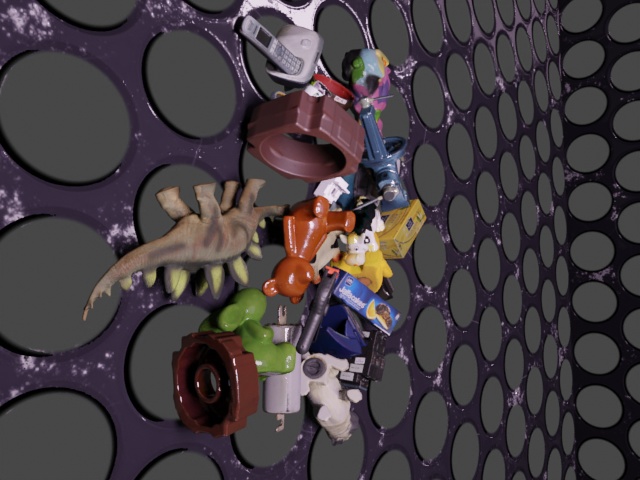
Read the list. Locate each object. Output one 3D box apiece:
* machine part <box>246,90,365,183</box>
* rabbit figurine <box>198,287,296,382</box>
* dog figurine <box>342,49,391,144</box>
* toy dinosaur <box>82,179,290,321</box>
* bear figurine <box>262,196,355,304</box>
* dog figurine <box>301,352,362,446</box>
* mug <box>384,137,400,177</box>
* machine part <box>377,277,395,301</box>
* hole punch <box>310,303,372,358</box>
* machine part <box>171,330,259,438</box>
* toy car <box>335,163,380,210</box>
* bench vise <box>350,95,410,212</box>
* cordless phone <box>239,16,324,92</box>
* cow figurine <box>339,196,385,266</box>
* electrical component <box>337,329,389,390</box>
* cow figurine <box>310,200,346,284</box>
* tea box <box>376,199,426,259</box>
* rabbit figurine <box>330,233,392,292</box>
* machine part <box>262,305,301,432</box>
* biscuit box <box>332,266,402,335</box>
[{"bbox_3d":[-0.027,-0.200,1.067,0.200,0.202,0.087,30,60,-44],"label":"machine part"},{"bbox_3d":[-0.142,0.169,0.989,0.159,0.121,0.170,14,58,-41],"label":"rabbit figurine"},{"bbox_3d":[0.111,-0.330,1.308,0.191,0.109,0.219,14,79,-75],"label":"dog figurine"},{"bbox_3d":[-0.200,0.001,0.915,0.471,0.105,0.198,-18,100,-50],"label":"toy dinosaur"},{"bbox_3d":[-0.028,0.024,1.032,0.120,0.132,0.196,28,68,-40],"label":"bear figurine"},{"bbox_3d":[0.012,0.342,1.167,0.190,0.121,0.172,89,-19,-54],"label":"dog figurine"},{"bbox_3d":[0.173,-0.207,1.388,0.109,0.081,0.107,-37,140,-80],"label":"mug"},{"bbox_3d":[0.151,0.141,1.374,0.139,0.039,0.084,-46,126,-44],"label":"machine part"},{"bbox_3d":[0.026,0.209,1.151,0.092,0.142,0.115,-42,104,-45],"label":"hole punch"},{"bbox_3d":[-0.173,0.231,0.880,0.056,0.180,0.179,-2,88,-51],"label":"machine part"},{"bbox_3d":[0.096,-0.116,1.285,0.109,0.103,0.161,27,64,-45],"label":"toy car"},{"bbox_3d":[0.127,-0.187,1.162,0.224,0.129,0.240,-65,140,-53],"label":"bench vise"},{"bbox_3d":[-0.087,-0.412,1.113,0.184,0.089,0.146,36,60,-37],"label":"cordless phone"},{"bbox_3d":[0.090,-0.021,1.182,0.167,0.068,0.098,-65,145,-48],"label":"cow figurine"},{"bbox_3d":[0.089,0.271,1.226,0.058,0.115,0.134,32,66,-40],"label":"electrical component"},{"bbox_3d":[-0.002,-0.004,1.174,0.195,0.086,0.127,-44,125,-42],"label":"cow figurine"},{"bbox_3d":[0.198,-0.029,1.400,0.068,0.098,0.170,60,44,-28],"label":"tea box"},{"bbox_3d":[0.114,0.043,1.286,0.162,0.122,0.173,50,33,-39],"label":"rabbit figurine"},{"bbox_3d":[-0.075,0.251,1.062,0.079,0.079,0.243,7,80,-50],"label":"machine part"},{"bbox_3d":[0.093,0.136,1.201,0.202,0.063,0.059,38,81,-31],"label":"biscuit box"}]
